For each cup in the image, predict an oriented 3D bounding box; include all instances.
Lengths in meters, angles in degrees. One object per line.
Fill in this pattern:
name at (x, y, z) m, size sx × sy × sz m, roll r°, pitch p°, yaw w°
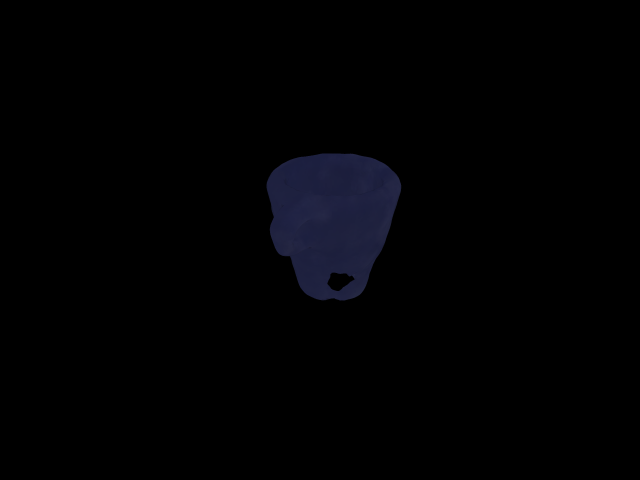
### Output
cup at (0.004, 0.001, 0.400) m, size 0.091 × 0.095 × 0.118 m, roll 14°, pitch 32°, yaw 24°
